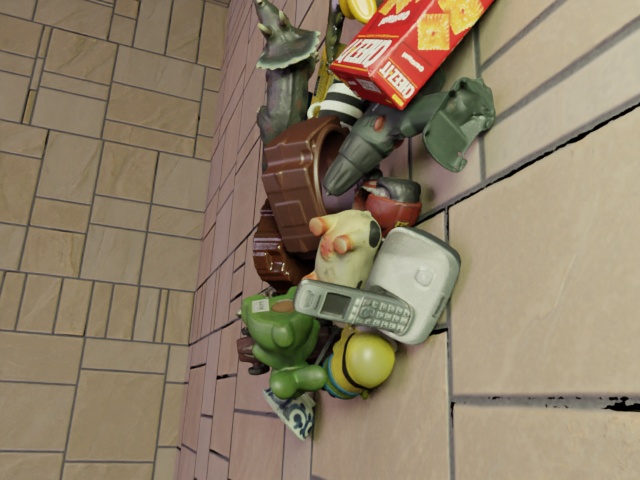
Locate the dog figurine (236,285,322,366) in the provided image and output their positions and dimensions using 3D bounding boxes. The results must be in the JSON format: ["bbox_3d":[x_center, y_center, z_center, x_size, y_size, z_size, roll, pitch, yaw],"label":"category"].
[{"bbox_3d":[-0.059,0.179,1.045,0.121,0.190,0.172,-31,6,20],"label":"dog figurine"}]

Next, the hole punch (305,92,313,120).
[{"bbox_3d":[-0.046,-0.278,1.211,0.116,0.142,0.092,-86,21,-50],"label":"hole punch"}]

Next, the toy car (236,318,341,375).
[{"bbox_3d":[-0.051,0.184,0.935,0.053,0.202,0.089,-30,-68,-79],"label":"toy car"}]

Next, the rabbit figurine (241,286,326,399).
[{"bbox_3d":[-0.042,0.178,0.838,0.159,0.121,0.170,-131,29,-62],"label":"rabbit figurine"}]

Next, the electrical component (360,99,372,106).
[{"bbox_3d":[0.116,-0.287,0.869,0.134,0.058,0.115,163,113,-69],"label":"electrical component"}]

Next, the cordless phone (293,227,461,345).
[{"bbox_3d":[0.066,0.047,0.669,0.089,0.184,0.146,-107,31,-58],"label":"cordless phone"}]

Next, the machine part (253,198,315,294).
[{"bbox_3d":[-0.046,0.006,0.917,0.056,0.179,0.179,-1,77,25],"label":"machine part"}]

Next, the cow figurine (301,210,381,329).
[{"bbox_3d":[0.042,0.045,0.766,0.086,0.127,0.194,36,133,37],"label":"cow figurine"}]

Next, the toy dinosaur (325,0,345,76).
[{"bbox_3d":[0.061,-0.511,0.998,0.198,0.105,0.471,178,103,-78],"label":"toy dinosaur"}]

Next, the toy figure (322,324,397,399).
[{"bbox_3d":[0.052,0.191,0.795,0.180,0.082,0.089,126,150,-49],"label":"toy figure"}]

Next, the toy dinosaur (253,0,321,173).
[{"bbox_3d":[-0.073,-0.261,1.056,0.192,0.131,0.404,-80,-4,-68],"label":"toy dinosaur"}]

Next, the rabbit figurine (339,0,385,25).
[{"bbox_3d":[0.083,-0.430,0.854,0.162,0.173,0.122,-67,27,22],"label":"rabbit figurine"}]

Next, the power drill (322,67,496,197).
[{"bbox_3d":[0.113,-0.137,0.700,0.232,0.086,0.207,-54,22,-5],"label":"power drill"}]

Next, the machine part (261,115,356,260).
[{"bbox_3d":[0.001,-0.085,0.863,0.201,0.087,0.200,-54,-48,-55],"label":"machine part"}]

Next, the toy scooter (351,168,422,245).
[{"bbox_3d":[0.089,-0.033,0.805,0.184,0.075,0.135,-138,56,-68],"label":"toy scooter"}]

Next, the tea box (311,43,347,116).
[{"bbox_3d":[0.031,-0.304,1.092,0.098,0.068,0.169,-140,60,-68],"label":"tea box"}]
